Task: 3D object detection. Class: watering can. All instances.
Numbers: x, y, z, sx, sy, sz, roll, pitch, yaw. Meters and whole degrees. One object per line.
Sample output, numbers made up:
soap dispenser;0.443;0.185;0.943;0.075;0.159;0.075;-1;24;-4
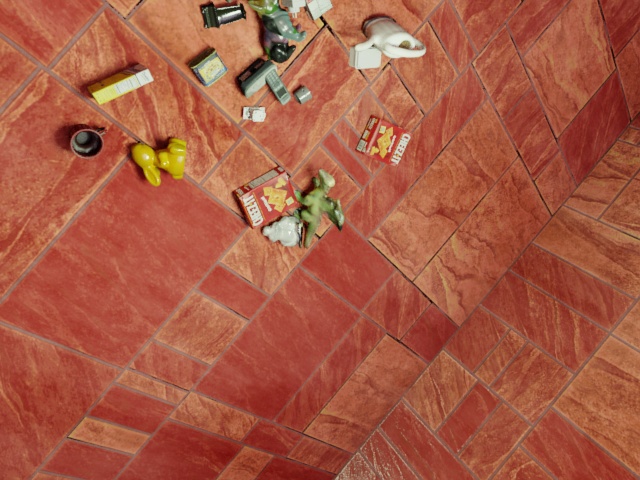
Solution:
watering can;0.229;-0.736;1.882;0.349;0.229;0.101;-8;137;-31

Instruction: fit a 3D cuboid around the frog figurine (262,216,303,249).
frog figurine;-0.151;-0.034;2.098;0.159;0.126;0.134;3;138;6

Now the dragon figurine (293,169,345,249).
dragon figurine;0.006;-0.104;2.062;0.123;0.246;0.402;-20;123;-29
